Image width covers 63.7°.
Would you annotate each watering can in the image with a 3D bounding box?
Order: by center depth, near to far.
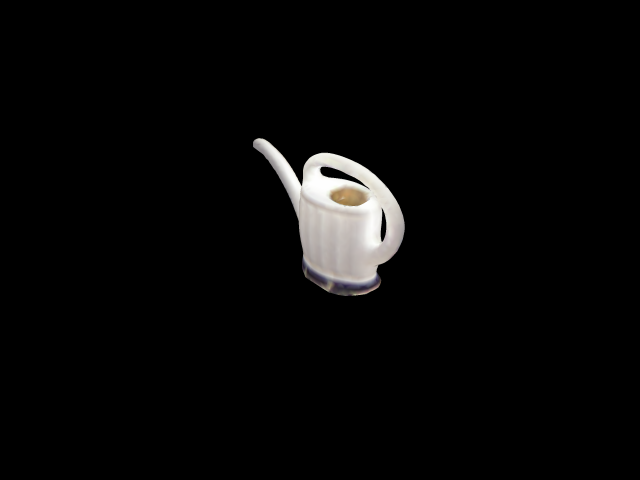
[{"bbox_3d":[0.003,-0.043,0.850,0.105,0.220,0.351,-20,33,-35],"label":"watering can"}]
